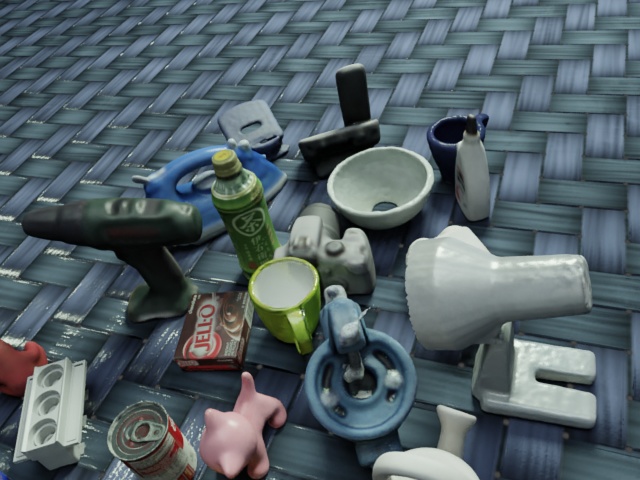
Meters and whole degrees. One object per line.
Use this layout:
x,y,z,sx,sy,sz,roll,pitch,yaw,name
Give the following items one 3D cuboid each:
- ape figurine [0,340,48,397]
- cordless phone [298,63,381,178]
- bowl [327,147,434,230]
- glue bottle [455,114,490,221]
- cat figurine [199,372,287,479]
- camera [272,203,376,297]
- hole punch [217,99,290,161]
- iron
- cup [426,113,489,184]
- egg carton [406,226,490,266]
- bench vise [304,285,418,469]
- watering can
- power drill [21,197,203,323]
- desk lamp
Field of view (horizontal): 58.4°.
-0.425,0.170,0.789,0.078,0.092,0.076,-30,46,-16,ape figurine
0.027,-0.212,0.989,0.147,0.185,0.094,-18,44,-4,cordless phone
0.098,-0.070,0.908,0.167,0.075,0.167,-7,44,7,bowl
0.224,-0.112,0.847,0.037,0.173,0.078,-16,44,-1,glue bottle
-0.093,0.211,0.642,0.067,0.118,0.128,2,46,16,cat figurine
0.008,0.003,0.839,0.143,0.101,0.137,-2,45,13,camera
-0.126,-0.202,1.087,0.109,0.091,0.100,-26,45,-12,hole punch
-0.182,-0.101,0.963,0.259,0.142,0.118,-29,46,-15,iron
0.232,-0.148,0.938,0.118,0.095,0.091,-35,47,-20,cup
0.183,0.047,0.772,0.107,0.069,0.150,-22,44,-8,egg carton
0.022,0.121,0.630,0.121,0.220,0.206,-28,46,-14,bench vise
0.098,0.234,0.515,0.100,0.194,0.173,-5,45,10,watering can
-0.267,0.023,0.811,0.229,0.209,0.075,-11,44,4,power drill
0.201,0.091,0.618,0.202,0.214,0.118,5,47,19,desk lamp
